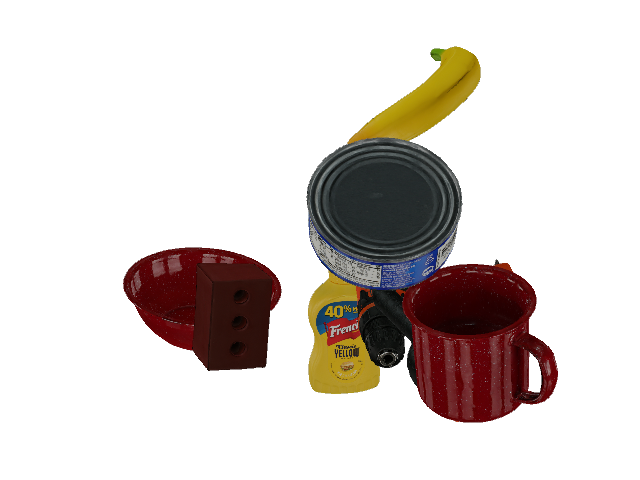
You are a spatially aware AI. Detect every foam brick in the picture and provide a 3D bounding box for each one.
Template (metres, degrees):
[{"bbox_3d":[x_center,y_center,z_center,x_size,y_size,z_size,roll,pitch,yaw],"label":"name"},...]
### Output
[{"bbox_3d":[-0.074,0.062,0.883,0.052,0.078,0.051,-1,13,-21],"label":"foam brick"}]

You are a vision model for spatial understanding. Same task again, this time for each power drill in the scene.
[{"bbox_3d":[0.134,0.080,1.207,0.187,0.057,0.184,-3,27,-1],"label":"power drill"}]

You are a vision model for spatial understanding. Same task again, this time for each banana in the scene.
[{"bbox_3d":[0.094,-0.125,0.933,0.070,0.037,0.197,-15,22,40],"label":"banana"}]

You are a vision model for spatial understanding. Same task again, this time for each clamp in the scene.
[{"bbox_3d":[0.124,0.093,0.969,0.120,0.039,0.171,-8,40,-9],"label":"clamp"}]

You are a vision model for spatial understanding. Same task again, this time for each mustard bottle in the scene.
[{"bbox_3d":[0.032,0.109,1.432,0.096,0.192,0.058,-3,20,-6],"label":"mustard bottle"}]

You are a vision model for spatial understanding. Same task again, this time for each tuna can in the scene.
[{"bbox_3d":[0.035,-0.015,0.599,0.086,0.086,0.034,0,-35,1],"label":"tuna can"}]

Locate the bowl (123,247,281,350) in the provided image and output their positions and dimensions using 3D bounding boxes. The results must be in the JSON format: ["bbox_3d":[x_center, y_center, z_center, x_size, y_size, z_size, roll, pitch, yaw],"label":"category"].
[{"bbox_3d":[-0.123,0.067,1.103,0.162,0.055,0.162,5,27,-3],"label":"bowl"}]

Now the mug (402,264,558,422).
[{"bbox_3d":[0.117,0.078,0.757,0.117,0.081,0.093,20,40,38],"label":"mug"}]
